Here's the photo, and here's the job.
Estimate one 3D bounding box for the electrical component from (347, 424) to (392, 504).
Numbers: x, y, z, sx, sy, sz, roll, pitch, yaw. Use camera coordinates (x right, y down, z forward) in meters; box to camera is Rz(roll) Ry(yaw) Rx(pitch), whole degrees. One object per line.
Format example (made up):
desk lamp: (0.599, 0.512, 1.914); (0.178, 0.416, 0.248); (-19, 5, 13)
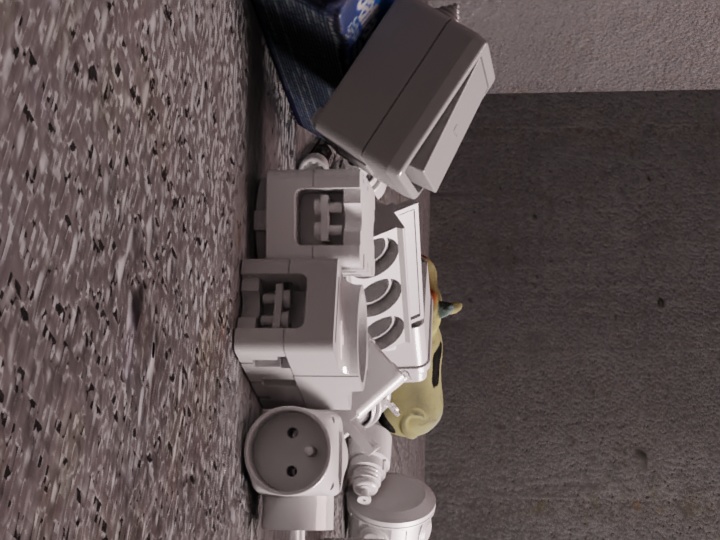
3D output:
electrical component: (0.007, 0.173, 0.958); (0.078, 0.040, 0.040); (-83, 171, -48)

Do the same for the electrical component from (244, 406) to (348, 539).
electrical component: (-0.032, 0.112, 0.552); (0.077, 0.043, 0.079); (65, 25, -77)

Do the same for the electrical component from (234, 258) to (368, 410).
electrical component: (-0.026, 0.034, 0.547); (0.089, 0.056, 0.050); (79, 12, -63)

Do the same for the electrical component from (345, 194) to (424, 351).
electrical component: (0.000, 0.000, 0.742); (0.063, 0.079, 0.121); (57, -17, 38)

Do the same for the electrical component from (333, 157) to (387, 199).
electrical component: (-0.001, -0.078, 0.870); (0.062, 0.043, 0.043); (65, 25, -74)

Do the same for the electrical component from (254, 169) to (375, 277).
electrical component: (-0.023, -0.023, 0.576); (0.089, 0.056, 0.050); (35, 55, -83)

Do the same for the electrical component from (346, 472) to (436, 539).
electrical component: (0.027, 0.221, 0.968); (0.080, 0.080, 0.051); (-76, 170, -68)

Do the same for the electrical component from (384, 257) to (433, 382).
electrical component: (0.022, 0.043, 0.924); (0.113, 0.078, 0.057); (-81, 167, -57)

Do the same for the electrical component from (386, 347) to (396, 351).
electrical component: (0.006, 0.010, 0.850); (0.061, 0.061, 0.096); (81, 10, -56)

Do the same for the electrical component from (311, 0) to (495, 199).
electrical component: (0.031, -0.091, 0.547); (0.096, 0.061, 0.062); (-57, 167, 0)

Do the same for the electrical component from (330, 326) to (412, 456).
electrical component: (-0.008, 0.066, 0.623); (0.081, 0.064, 0.042); (48, -1, 8)

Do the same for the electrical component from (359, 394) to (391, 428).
electrical component: (-0.003, 0.106, 0.847); (0.062, 0.048, 0.048); (-59, 149, -66)

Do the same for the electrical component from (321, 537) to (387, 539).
electrical component: (-0.001, 0.229, 0.767); (0.096, 0.061, 0.061); (2, 87, -84)
